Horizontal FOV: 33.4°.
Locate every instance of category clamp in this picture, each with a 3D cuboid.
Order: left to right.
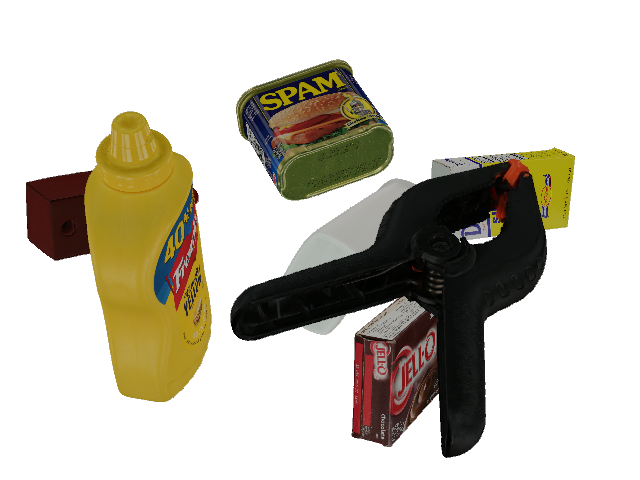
[{"bbox_3d":[0.058,0.022,0.481,0.120,0.039,0.171,39,56,24],"label":"clamp"}]

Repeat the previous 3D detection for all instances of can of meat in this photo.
[{"bbox_3d":[-0.003,-0.085,0.835,0.102,0.084,0.057,-20,-38,-13],"label":"can of meat"}]

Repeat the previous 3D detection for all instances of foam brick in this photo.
[{"bbox_3d":[-0.196,-0.023,0.878,0.078,0.053,0.051,-14,30,-33],"label":"foam brick"}]

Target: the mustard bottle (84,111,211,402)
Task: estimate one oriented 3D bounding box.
[{"bbox_3d":[-0.101,0.003,0.626,0.058,0.096,0.192,9,-43,9],"label":"mustard bottle"}]

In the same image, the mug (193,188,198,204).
[{"bbox_3d":[-0.188,-0.018,1.181,0.093,0.081,0.117,-15,33,-33],"label":"mug"}]

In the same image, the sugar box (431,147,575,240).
[{"bbox_3d":[0.214,-0.054,1.258,0.176,0.093,0.048,-9,21,-26],"label":"sugar box"}]

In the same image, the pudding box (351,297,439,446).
[{"bbox_3d":[0.063,0.100,0.858,0.039,0.090,0.113,10,20,23],"label":"pudding box"}]

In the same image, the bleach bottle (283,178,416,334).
[{"bbox_3d":[0.047,0.001,1.072,0.068,0.103,0.250,34,28,10],"label":"bleach bottle"}]
